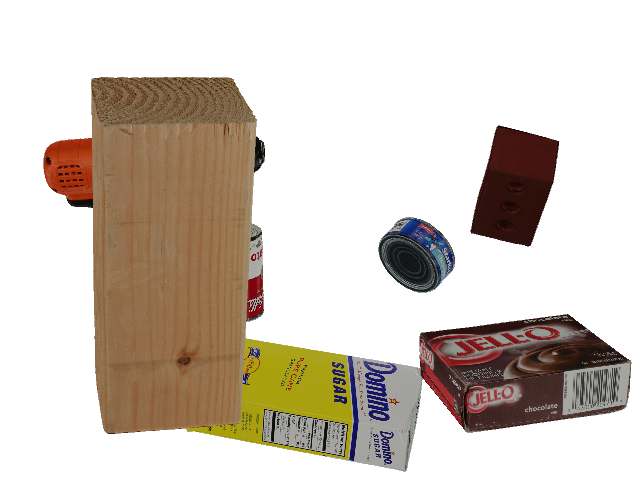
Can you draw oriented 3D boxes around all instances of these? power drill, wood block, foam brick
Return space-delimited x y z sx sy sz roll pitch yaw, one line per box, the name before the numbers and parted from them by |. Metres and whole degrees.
power drill | -0.133 -0.008 0.922 0.184 0.188 0.057 -3 27 3
wood block | -0.096 0.009 0.671 0.090 0.206 0.090 -2 26 -15
foam brick | 0.157 -0.044 0.867 0.053 0.051 0.078 14 -41 7

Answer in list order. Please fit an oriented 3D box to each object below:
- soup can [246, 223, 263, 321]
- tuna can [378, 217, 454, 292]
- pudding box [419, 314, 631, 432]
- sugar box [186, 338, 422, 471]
soup can | -0.100 0.036 1.240 0.068 0.102 0.068 0 20 0
tuna can | 0.109 0.017 1.226 0.086 0.086 0.033 0 35 48
pudding box | 0.131 0.084 0.697 0.113 0.039 0.090 -4 17 -12
sugar box | -0.011 0.125 0.846 0.176 0.048 0.093 6 26 9
